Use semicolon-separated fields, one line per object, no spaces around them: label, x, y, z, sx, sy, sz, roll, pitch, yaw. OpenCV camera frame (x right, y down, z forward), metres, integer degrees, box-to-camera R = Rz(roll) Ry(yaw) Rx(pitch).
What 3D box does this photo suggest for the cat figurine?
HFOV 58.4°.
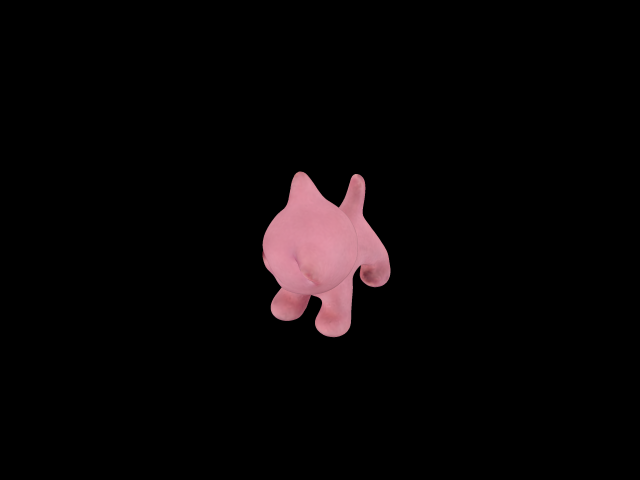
cat figurine;0.004;0.001;0.400;0.067;0.118;0.128;17;40;22
